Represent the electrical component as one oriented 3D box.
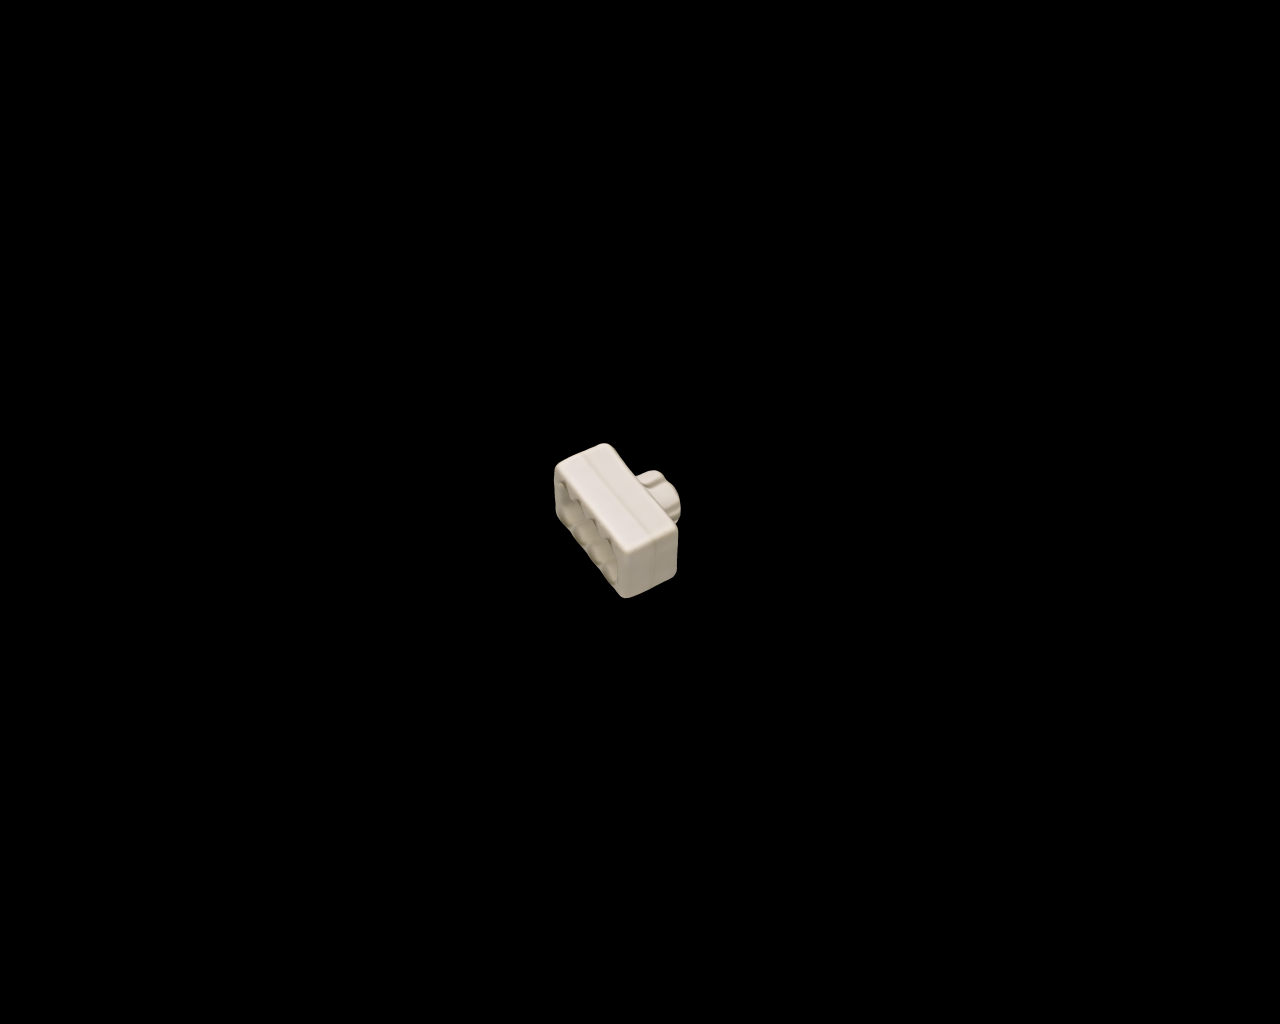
[{"bbox_3d":[0.001,-0.003,0.650,0.076,0.083,0.047,-25,-36,-20],"label":"electrical component"}]
